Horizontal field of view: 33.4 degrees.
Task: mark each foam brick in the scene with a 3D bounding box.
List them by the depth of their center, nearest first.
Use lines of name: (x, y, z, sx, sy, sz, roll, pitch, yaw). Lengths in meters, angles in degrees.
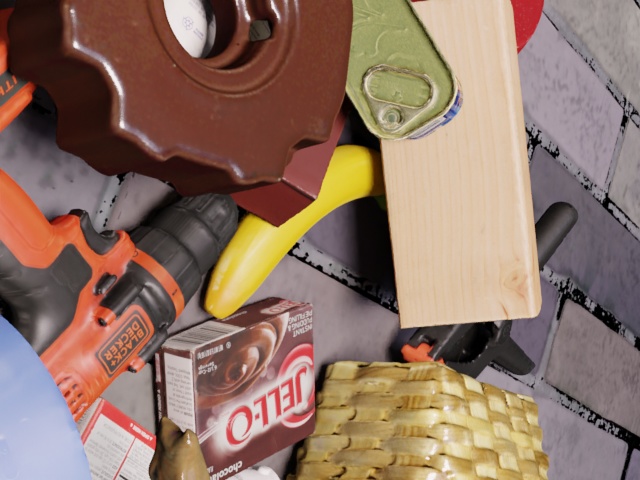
foam brick: (-0.023, -0.058, 0.631, 0.053, 0.051, 0.078, 30, 61, -16)

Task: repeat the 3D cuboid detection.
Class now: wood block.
wood block: (0.093, -0.052, 0.715, 0.090, 0.091, 0.206, -18, 101, -75)

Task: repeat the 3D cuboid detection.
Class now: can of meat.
can of meat: (0.041, -0.108, 0.632, 0.102, 0.057, 0.084, 59, 12, 4)

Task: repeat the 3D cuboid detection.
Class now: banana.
banana: (-0.005, -0.018, 0.691, 0.197, 0.037, 0.069, -30, 118, -43)

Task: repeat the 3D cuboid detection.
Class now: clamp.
clamp: (0.138, 0.054, 0.846, 0.209, 0.036, 0.165, -12, 121, -52)

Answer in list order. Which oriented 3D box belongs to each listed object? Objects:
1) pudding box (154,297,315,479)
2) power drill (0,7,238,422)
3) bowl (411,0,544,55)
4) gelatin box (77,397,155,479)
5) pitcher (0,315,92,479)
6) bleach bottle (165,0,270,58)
pudding box: (-0.049, 0.092, 0.657, 0.113, 0.039, 0.090, -17, 110, -47)
power drill: (-0.126, -0.017, 0.531, 0.184, 0.057, 0.187, -52, 131, -35)
bowl: (0.123, -0.190, 0.799, 0.161, 0.055, 0.162, -11, 105, -49)
gelatin box: (-0.126, 0.137, 0.581, 0.073, 0.030, 0.089, 49, 60, -45)
pitcher: (-0.222, 0.112, 0.400, 0.242, 0.149, 0.145, -23, 129, -42)
bleach bottle: (-0.035, -0.174, 0.608, 0.102, 0.068, 0.250, 48, 58, -43)
